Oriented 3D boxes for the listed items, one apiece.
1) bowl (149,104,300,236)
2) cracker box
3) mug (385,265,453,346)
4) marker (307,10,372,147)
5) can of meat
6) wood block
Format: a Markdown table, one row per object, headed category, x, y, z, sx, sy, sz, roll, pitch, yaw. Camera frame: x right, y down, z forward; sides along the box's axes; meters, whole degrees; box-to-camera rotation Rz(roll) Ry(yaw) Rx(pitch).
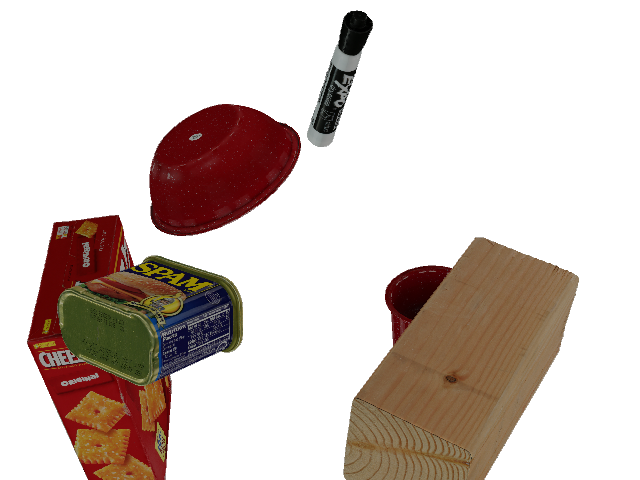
| category | x | y | z | sx | sy | sz | roll | pitch | yaw |
| --- | --- | --- | --- | --- | --- | --- | --- | --- | --- |
| bowl | -0.102 | -0.078 | 0.998 | 0.162 | 0.055 | 0.162 | -21 | 35 | 15 |
| cracker box | -0.194 | 0.109 | 0.983 | 0.072 | 0.214 | 0.164 | -8 | 38 | 2 |
| mug | 0.118 | 0.092 | 1.071 | 0.093 | 0.081 | 0.117 | -19 | 39 | -17 |
| marker | 0.012 | -0.105 | 0.702 | 0.020 | 0.020 | 0.121 | 0 | -33 | -14 |
| can of meat | -0.119 | 0.054 | 0.741 | 0.102 | 0.057 | 0.083 | 16 | 24 | 36 |
| wood block | 0.108 | 0.098 | 0.794 | 0.091 | 0.090 | 0.205 | 23 | 43 | 21 |
